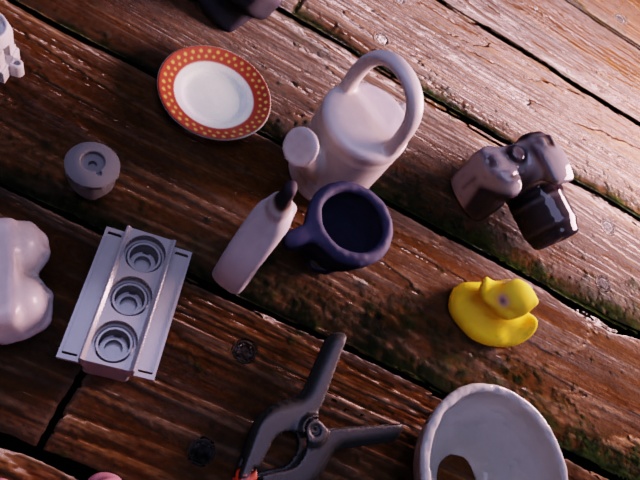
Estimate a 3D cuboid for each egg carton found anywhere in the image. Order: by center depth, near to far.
[{"bbox_3d":[-0.297,0.036,0.459,0.151,0.069,0.107,-4,69,-25],"label":"egg carton"}]

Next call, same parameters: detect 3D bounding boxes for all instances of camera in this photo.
[{"bbox_3d":[0.267,-0.060,0.731,0.143,0.100,0.137,-14,73,-28],"label":"camera"}]

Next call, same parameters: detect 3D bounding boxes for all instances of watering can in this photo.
[{"bbox_3d":[0.039,-0.112,0.601,0.101,0.193,0.173,39,58,-2],"label":"watering can"}]

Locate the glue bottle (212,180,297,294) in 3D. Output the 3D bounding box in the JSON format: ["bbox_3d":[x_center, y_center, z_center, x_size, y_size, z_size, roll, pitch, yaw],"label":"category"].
[{"bbox_3d":[-0.051,-0.010,0.526,0.037,0.173,0.078,36,58,-4],"label":"glue bottle"}]

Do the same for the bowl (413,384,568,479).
[{"bbox_3d":[0.154,0.231,0.562,0.168,0.074,0.167,10,63,-19],"label":"bowl"}]

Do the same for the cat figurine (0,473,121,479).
[{"bbox_3d":[-0.199,0.198,0.397,0.128,0.117,0.067,1,66,-23],"label":"cat figurine"}]

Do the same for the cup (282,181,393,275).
[{"bbox_3d":[0.005,0.002,0.592,0.118,0.094,0.091,-16,74,-29],"label":"cup"}]

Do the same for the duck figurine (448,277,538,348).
[{"bbox_3d":[0.211,0.076,0.652,0.105,0.086,0.077,28,59,-9],"label":"duck figurine"}]

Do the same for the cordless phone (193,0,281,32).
[{"bbox_3d":[-0.097,-0.352,0.659,0.147,0.184,0.094,38,58,-3],"label":"cordless phone"}]
